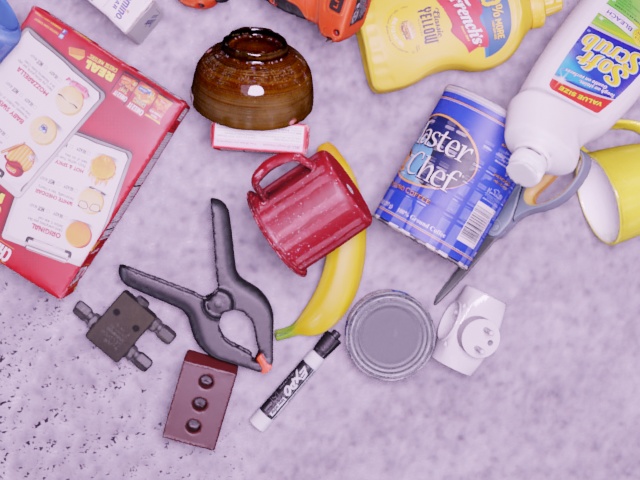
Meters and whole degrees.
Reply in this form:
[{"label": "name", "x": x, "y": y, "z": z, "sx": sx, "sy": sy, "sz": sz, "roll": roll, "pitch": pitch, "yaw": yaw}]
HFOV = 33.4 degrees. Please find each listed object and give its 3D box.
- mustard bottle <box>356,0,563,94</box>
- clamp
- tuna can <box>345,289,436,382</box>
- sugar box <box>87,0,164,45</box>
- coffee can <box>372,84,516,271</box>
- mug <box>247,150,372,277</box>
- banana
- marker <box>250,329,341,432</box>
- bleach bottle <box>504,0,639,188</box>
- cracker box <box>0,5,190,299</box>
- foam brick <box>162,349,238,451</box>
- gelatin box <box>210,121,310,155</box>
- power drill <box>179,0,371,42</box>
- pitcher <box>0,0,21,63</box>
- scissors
[{"label": "mustard bottle", "x": 0.131, "y": -0.202, "z": 0.994, "sx": 0.191, "sy": 0.058, "sz": 0.096, "roll": -13, "pitch": 90, "yaw": -1}, {"label": "clamp", "x": -0.093, "y": 0.048, "z": 1.014, "sx": 0.120, "sy": 0.039, "sz": 0.171, "roll": -44, "pitch": 99, "yaw": 7}, {"label": "tuna can", "x": 0.066, "y": 0.090, "z": 1.024, "sx": 0.086, "sy": 0.034, "sz": 0.086, "roll": 0, "pitch": 94, "yaw": -1}, {"label": "sugar box", "x": -0.222, "y": -0.254, "z": 0.964, "sx": 0.176, "sy": 0.093, "sz": 0.048, "roll": 39, "pitch": 92, "yaw": -5}, {"label": "coffee can", "x": 0.126, "y": -0.057, "z": 0.981, "sx": 0.103, "sy": 0.103, "sz": 0.140, "roll": 30, "pitch": 93, "yaw": -3}, {"label": "mug", "x": -0.013, "y": -0.034, "z": 0.950, "sx": 0.081, "sy": 0.093, "sz": 0.117, "roll": -34, "pitch": 126, "yaw": 10}, {"label": "banana", "x": 0.010, "y": 0.009, "z": 1.015, "sx": 0.069, "sy": 0.037, "sz": 0.198, "roll": 13, "pitch": 93, "yaw": -3}, {"label": "marker", "x": -0.022, "y": 0.134, "z": 1.031, "sx": 0.020, "sy": 0.020, "sz": 0.121, "roll": 41, "pitch": 92, "yaw": -4}, {"label": "bleach bottle", "x": 0.235, "y": -0.133, "z": 0.937, "sx": 0.102, "sy": 0.068, "sz": 0.250, "roll": 39, "pitch": 59, "yaw": -4}, {"label": "cracker box", "x": -0.245, "y": -0.080, "z": 0.985, "sx": 0.164, "sy": 0.072, "sz": 0.214, "roll": 33, "pitch": 93, "yaw": -2}, {"label": "foam brick", "x": -0.113, "y": 0.151, "z": 1.014, "sx": 0.053, "sy": 0.051, "sz": 0.078, "roll": 15, "pitch": 93, "yaw": -3}, {"label": "gelatin box", "x": -0.054, "y": -0.096, "z": 0.988, "sx": 0.089, "sy": 0.073, "sz": 0.030, "roll": 3, "pitch": 93, "yaw": -2}, {"label": "power drill", "x": -0.036, "y": -0.269, "z": 0.936, "sx": 0.188, "sy": 0.057, "sz": 0.185, "roll": 26, "pitch": 124, "yaw": 15}, {"label": "pitcher", "x": -0.375, "y": -0.128, "z": 0.919, "sx": 0.243, "sy": 0.145, "sz": 0.149, "roll": -40, "pitch": 86, "yaw": 12}, {"label": "scissors", "x": 0.169, "y": -0.030, "z": 1.021, "sx": 0.202, "sy": 0.096, "sz": 0.016, "roll": -40, "pitch": 138, "yaw": 25}]
